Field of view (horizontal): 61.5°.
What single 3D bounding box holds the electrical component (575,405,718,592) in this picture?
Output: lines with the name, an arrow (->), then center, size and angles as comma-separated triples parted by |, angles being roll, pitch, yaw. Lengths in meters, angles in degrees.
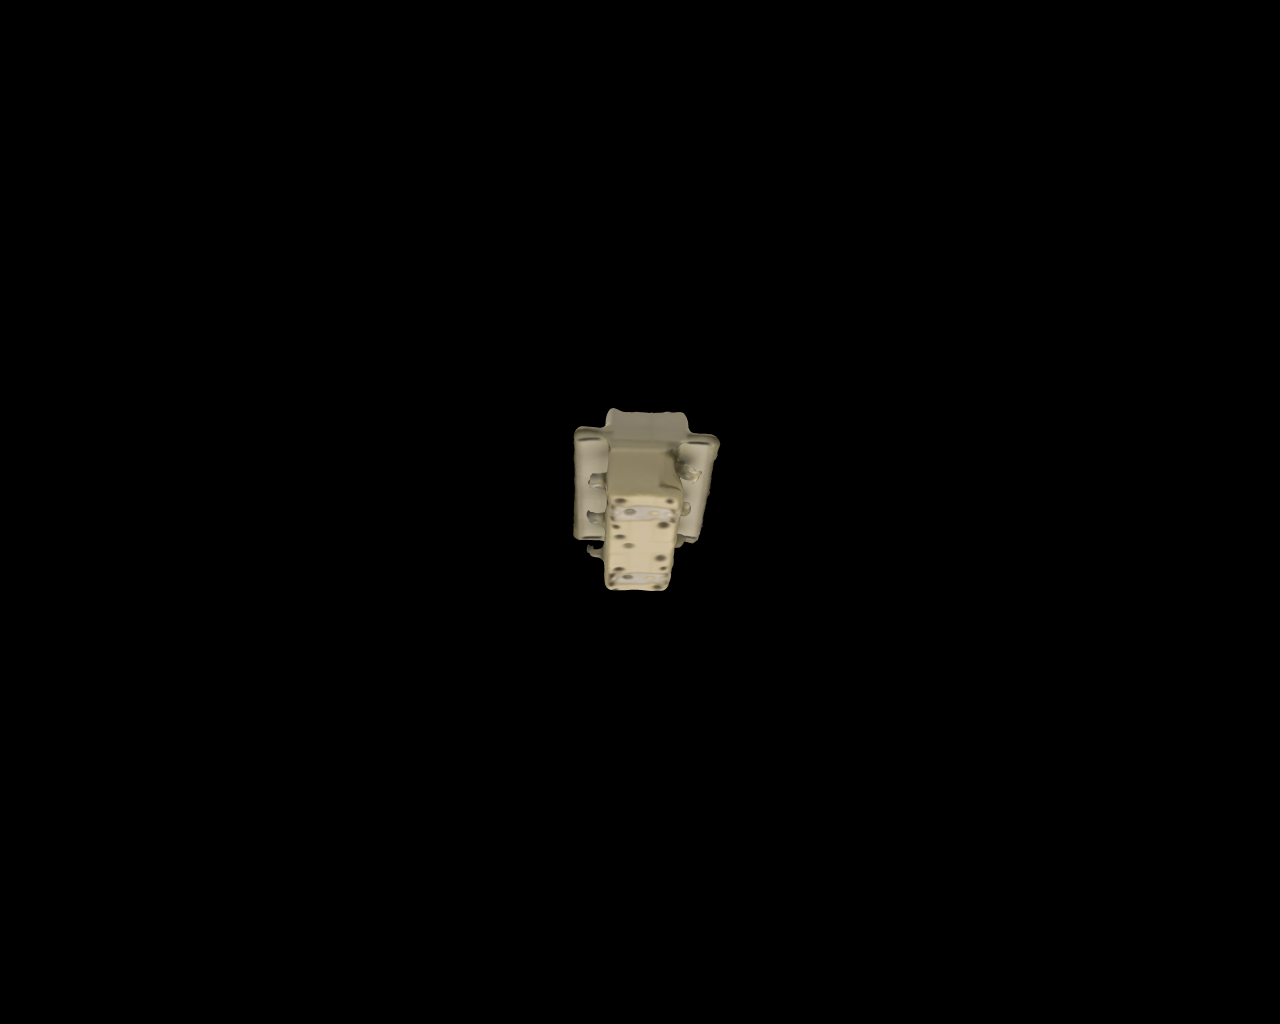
electrical component -> 0.001, -0.003, 0.650 | 0.079, 0.063, 0.121 | 2, -31, -3
